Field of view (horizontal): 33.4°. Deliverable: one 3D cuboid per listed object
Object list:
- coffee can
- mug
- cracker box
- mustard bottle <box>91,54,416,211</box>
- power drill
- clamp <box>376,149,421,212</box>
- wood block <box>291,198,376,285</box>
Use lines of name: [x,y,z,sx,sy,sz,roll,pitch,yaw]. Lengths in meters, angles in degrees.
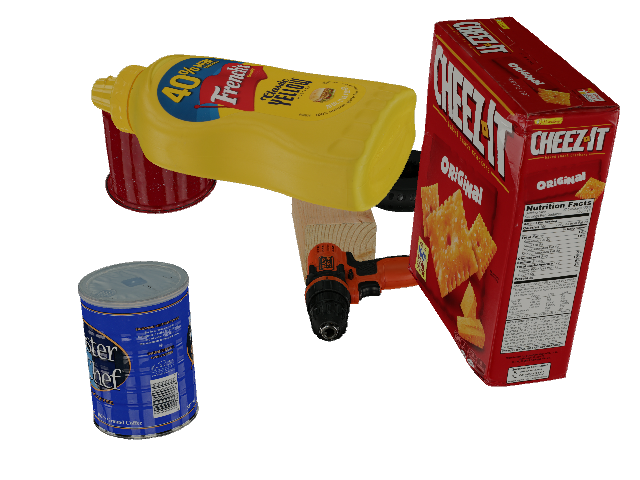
coffee can: [-0.172,0.102,1.016,0.103,0.140,0.103,-2,20,0]
mug: [-0.121,-0.081,0.867,0.117,0.081,0.093,0,38,-1]
cracker box: [0.125,-0.029,0.759,0.072,0.214,0.164,-7,33,-14]
mustard bottle: [-0.047,-0.070,0.618,0.192,0.058,0.096,13,38,20]
power drill: [0.075,0.055,1.230,0.187,0.057,0.184,-1,28,-1]
clamp: [0.116,-0.056,1.003,0.210,0.036,0.164,12,32,21]
wood block: [0.014,-0.028,1.433,0.090,0.090,0.206,-2,27,-6]
